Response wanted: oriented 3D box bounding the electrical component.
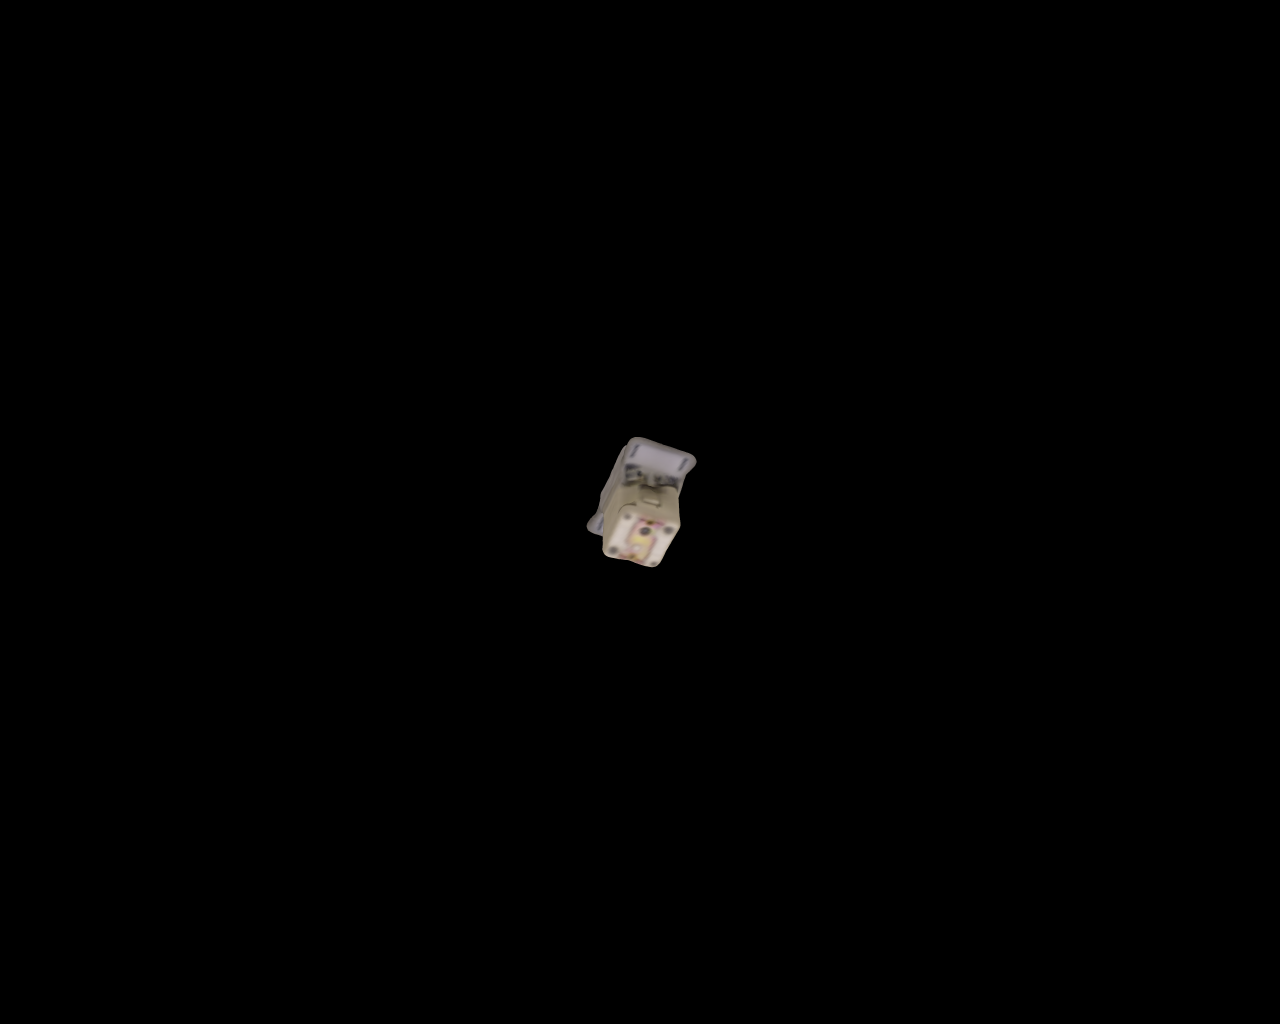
[{"bbox_3d":[0.001,-0.003,0.650,0.042,0.080,0.064,16,40,-13],"label":"electrical component"}]
